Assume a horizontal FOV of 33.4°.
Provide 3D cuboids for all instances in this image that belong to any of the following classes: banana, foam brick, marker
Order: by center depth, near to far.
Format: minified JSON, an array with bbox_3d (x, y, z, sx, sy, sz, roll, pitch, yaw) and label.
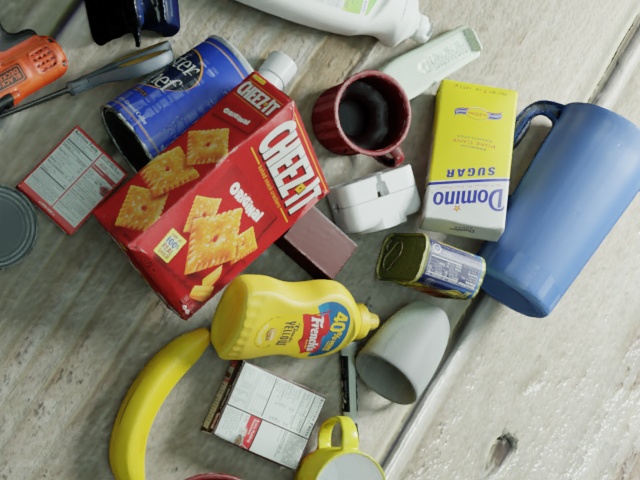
[{"bbox_3d":[-0.176,0.178,1.119,0.069,0.037,0.198,24,82,-37],"label":"banana"},{"bbox_3d":[-0.008,0.001,1.176,0.078,0.053,0.051,42,75,-17],"label":"foam brick"},{"bbox_3d":[0.034,0.176,1.211,0.020,0.020,0.121,-2,91,-22],"label":"marker"}]

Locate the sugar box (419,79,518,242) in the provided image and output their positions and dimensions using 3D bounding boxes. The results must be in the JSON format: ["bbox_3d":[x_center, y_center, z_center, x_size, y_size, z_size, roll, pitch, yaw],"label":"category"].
[{"bbox_3d":[0.170,-0.092,1.219,0.093,0.048,0.176,8,68,0],"label":"sugar box"}]

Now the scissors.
[{"bbox_3d":[-0.230,-0.156,1.068,0.201,0.096,0.016,-30,112,-23],"label":"scissors"}]

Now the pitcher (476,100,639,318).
[{"bbox_3d":[0.274,-0.039,1.259,0.242,0.149,0.144,-55,135,-10],"label":"pitcher"}]

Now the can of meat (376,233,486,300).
[{"bbox_3d":[0.125,0.031,1.205,0.083,0.102,0.057,19,82,-23],"label":"can of meat"}]

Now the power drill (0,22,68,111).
[{"bbox_3d":[-0.364,-0.199,1.029,0.184,0.057,0.187,-35,105,-22],"label":"power drill"}]

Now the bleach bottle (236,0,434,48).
[{"bbox_3d":[0.013,-0.270,1.180,0.250,0.068,0.102,20,83,-23],"label":"bleach bottle"}]

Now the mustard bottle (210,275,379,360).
[{"bbox_3d":[-0.017,0.086,1.155,0.191,0.058,0.096,4,123,-34],"label":"mustard bottle"}]

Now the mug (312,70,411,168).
[{"bbox_3d":[0.049,-0.128,1.183,0.093,0.082,0.117,-47,106,-16],"label":"mug"}]

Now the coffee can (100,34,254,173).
[{"bbox_3d":[-0.139,-0.131,1.095,0.140,0.103,0.103,-37,103,-18],"label":"coffee can"}]

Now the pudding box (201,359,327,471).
[{"bbox_3d":[-0.060,0.190,1.164,0.113,0.039,0.090,28,78,-22],"label":"pudding box"}]

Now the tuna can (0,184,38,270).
[{"bbox_3d":[-0.325,-0.013,1.057,0.086,0.034,0.086,0,90,-22],"label":"tuna can"}]

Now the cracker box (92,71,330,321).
[{"bbox_3d":[-0.101,-0.038,1.072,0.213,0.072,0.164,-42,148,-12],"label":"cracker box"}]

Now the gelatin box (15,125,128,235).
[{"bbox_3d":[-0.252,-0.061,1.089,0.073,0.030,0.089,45,75,-15],"label":"gelatin box"}]

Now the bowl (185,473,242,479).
[{"bbox_3d":[-0.126,0.322,1.127,0.161,0.055,0.162,0,90,-22],"label":"bowl"}]
